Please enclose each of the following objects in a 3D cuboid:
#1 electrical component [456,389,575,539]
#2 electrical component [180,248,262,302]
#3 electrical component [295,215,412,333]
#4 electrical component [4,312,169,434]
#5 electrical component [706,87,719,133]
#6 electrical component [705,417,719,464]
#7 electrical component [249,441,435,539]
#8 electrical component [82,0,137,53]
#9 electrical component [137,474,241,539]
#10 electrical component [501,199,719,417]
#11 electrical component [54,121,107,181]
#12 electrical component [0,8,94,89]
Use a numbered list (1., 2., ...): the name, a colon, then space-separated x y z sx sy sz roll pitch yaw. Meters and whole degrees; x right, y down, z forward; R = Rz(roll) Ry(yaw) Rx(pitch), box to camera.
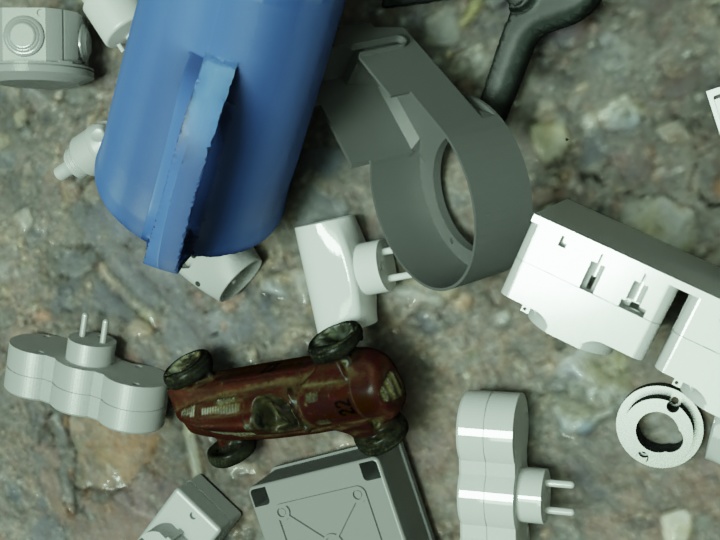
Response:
1. electrical component: 0.107 0.150 0.722 0.074 0.052 0.138 1 98 20
2. electrical component: -0.103 -0.031 0.780 0.077 0.043 0.079 44 110 10
3. electrical component: 0.000 0.000 0.745 0.079 0.044 0.077 -11 94 22
4. electrical component: -0.209 0.070 0.831 0.138 0.052 0.073 15 103 18
5. electrical component: 0.261 -0.059 0.627 0.079 0.063 0.121 -18 91 23
6. electrical component: 0.254 0.124 0.667 0.077 0.044 0.079 15 103 18
7. electrical component: -0.009 0.186 0.770 0.109 0.056 0.108 -18 91 22
8. electrical component: -0.185 -0.200 0.788 0.040 0.040 0.078 -35 85 22
9. electrical component: -0.144 0.209 0.815 0.047 0.076 0.083 41 110 11
10. electrical component: 0.187 0.027 0.645 0.186 0.105 0.060 26 107 15
11. electrical component: -0.208 -0.086 0.817 0.061 0.035 0.035 -27 88 25
12. electrical component: -0.238 -0.162 0.794 0.080 0.080 0.051 1 93 21
